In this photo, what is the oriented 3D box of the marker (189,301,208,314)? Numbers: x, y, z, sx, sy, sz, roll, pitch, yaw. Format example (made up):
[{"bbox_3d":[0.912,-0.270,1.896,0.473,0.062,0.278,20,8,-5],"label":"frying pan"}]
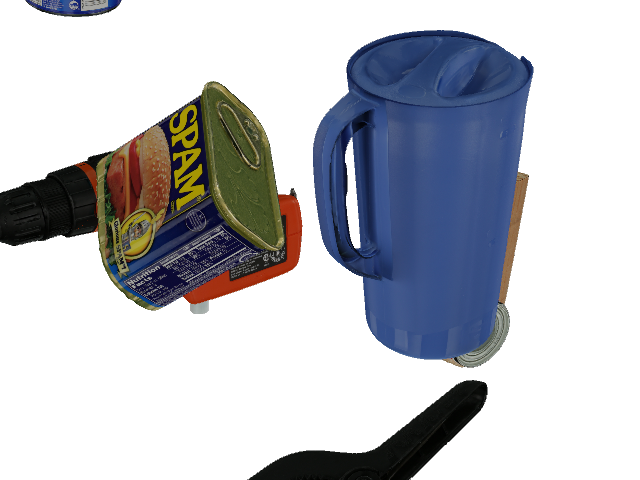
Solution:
[{"bbox_3d":[-0.120,0.015,1.043,0.020,0.121,0.020,1,25,-1],"label":"marker"}]

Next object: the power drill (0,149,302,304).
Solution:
[{"bbox_3d":[-0.119,-0.017,0.751,0.184,0.057,0.188,-21,32,-36],"label":"power drill"}]

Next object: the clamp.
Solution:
[{"bbox_3d":[0.030,0.149,0.638,0.210,0.036,0.164,-7,30,-1],"label":"clamp"}]

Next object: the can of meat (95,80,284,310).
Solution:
[{"bbox_3d":[-0.073,-0.023,0.578,0.084,0.102,0.057,-29,-42,22],"label":"can of meat"}]

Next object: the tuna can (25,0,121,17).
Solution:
[{"bbox_3d":[-0.213,-0.224,0.920,0.086,0.034,0.086,5,34,-4],"label":"tuna can"}]

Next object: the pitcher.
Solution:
[{"bbox_3d":[0.079,-0.027,0.822,0.149,0.243,0.145,4,33,9],"label":"pitcher"}]

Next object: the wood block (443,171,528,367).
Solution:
[{"bbox_3d":[0.157,0.022,1.183,0.090,0.206,0.090,20,26,30],"label":"wood block"}]

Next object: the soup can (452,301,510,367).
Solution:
[{"bbox_3d":[0.115,0.063,0.977,0.068,0.068,0.102,0,24,-38],"label":"soup can"}]
